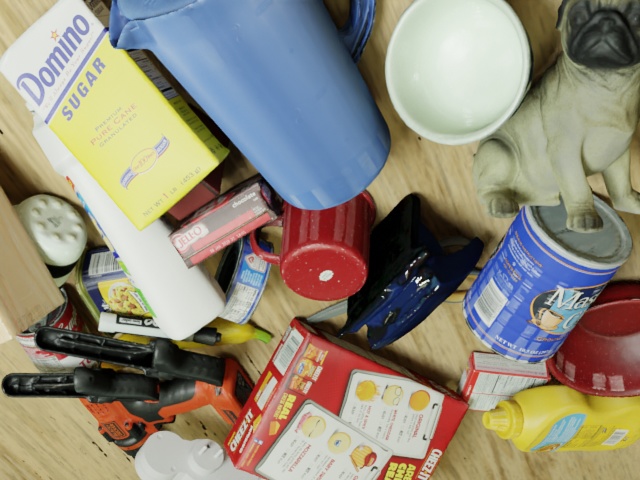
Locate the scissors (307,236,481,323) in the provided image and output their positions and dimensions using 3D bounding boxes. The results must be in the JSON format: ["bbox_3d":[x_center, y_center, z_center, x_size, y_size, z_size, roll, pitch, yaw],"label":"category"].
[{"bbox_3d":[0.088,0.059,1.091,0.096,0.016,0.202,33,130,-28],"label":"scissors"}]

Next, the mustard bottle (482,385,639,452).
[{"bbox_3d":[0.261,0.194,1.156,0.191,0.058,0.096,3,140,-24],"label":"mustard bottle"}]

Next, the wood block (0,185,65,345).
[{"bbox_3d":[-0.325,-0.006,0.932,0.091,0.090,0.206,-23,100,26],"label":"wood block"}]

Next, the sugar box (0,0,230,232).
[{"bbox_3d":[-0.164,-0.104,0.846,0.093,0.048,0.176,-40,98,17],"label":"sugar box"}]

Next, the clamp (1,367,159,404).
[{"bbox_3d":[-0.221,0.148,1.087,0.120,0.039,0.171,-5,171,45],"label":"clamp"}]

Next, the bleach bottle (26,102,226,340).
[{"bbox_3d":[-0.179,-0.031,0.947,0.068,0.103,0.250,-35,109,-8],"label":"bleach bottle"}]

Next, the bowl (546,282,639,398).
[{"bbox_3d":[0.308,0.093,1.082,0.162,0.055,0.162,2,137,2],"label":"bowl"}]

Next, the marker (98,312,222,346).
[{"bbox_3d":[-0.158,0.089,1.058,0.121,0.020,0.020,9,137,-12],"label":"marker"}]

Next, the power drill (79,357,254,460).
[{"bbox_3d":[-0.163,0.204,1.235,0.188,0.057,0.184,-12,139,15],"label":"power drill"}]

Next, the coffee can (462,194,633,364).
[{"bbox_3d":[0.206,0.032,0.982,0.102,0.103,0.140,15,131,-12],"label":"coffee can"}]

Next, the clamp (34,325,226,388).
[{"bbox_3d":[-0.153,0.119,1.055,0.165,0.036,0.209,1,166,39],"label":"clamp"}]

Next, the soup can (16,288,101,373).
[{"bbox_3d":[-0.279,0.103,1.126,0.068,0.068,0.102,-7,137,11],"label":"soup can"}]

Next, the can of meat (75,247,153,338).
[{"bbox_3d":[-0.186,0.047,1.069,0.084,0.057,0.102,-9,136,10],"label":"can of meat"}]

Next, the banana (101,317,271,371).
[{"bbox_3d":[-0.156,0.109,1.147,0.198,0.037,0.069,-9,135,13],"label":"banana"}]

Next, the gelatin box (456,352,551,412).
[{"bbox_3d":[0.202,0.159,1.180,0.089,0.030,0.073,6,136,-5],"label":"gelatin box"}]

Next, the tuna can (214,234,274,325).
[{"bbox_3d":[-0.076,0.037,1.028,0.033,0.086,0.086,21,134,-16],"label":"tuna can"}]

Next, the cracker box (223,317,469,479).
[{"bbox_3d":[0.028,0.200,1.154,0.213,0.072,0.164,26,95,-22],"label":"cracker box"}]

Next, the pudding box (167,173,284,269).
[{"bbox_3d":[-0.079,-0.021,0.932,0.090,0.113,0.039,-29,96,7],"label":"pudding box"}]

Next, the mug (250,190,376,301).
[{"bbox_3d":[-0.006,0.001,0.988,0.117,0.081,0.093,5,137,-1],"label":"mug"}]

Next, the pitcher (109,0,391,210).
[{"bbox_3d":[-0.031,-0.141,0.817,0.149,0.145,0.242,-7,141,29],"label":"pitcher"}]

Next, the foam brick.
[{"bbox_3d":[-0.117,-0.068,0.925,0.051,0.078,0.053,-30,125,32],"label":"foam brick"}]
